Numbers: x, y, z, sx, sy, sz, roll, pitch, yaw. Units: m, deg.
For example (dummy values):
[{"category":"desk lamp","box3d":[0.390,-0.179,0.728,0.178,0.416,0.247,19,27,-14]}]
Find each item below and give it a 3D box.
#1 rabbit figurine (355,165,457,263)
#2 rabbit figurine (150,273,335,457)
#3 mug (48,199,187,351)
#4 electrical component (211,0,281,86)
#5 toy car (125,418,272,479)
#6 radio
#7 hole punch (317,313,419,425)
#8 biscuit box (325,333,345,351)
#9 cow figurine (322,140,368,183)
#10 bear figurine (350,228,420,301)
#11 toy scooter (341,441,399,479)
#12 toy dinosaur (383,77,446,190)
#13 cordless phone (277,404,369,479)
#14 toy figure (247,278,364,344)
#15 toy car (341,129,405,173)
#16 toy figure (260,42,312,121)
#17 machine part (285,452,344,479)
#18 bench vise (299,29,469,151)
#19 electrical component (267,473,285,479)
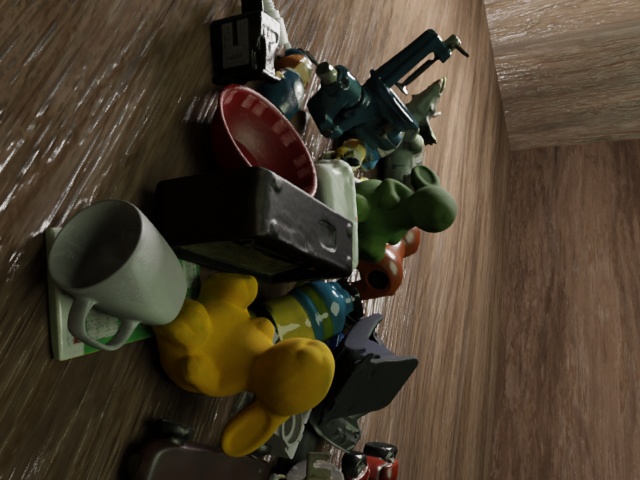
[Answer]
[{"category":"rabbit figurine","box3d":[0.136,-0.041,0.823,0.159,0.170,0.121,-39,121,-44]},{"category":"rabbit figurine","box3d":[-0.069,0.127,0.526,0.122,0.173,0.162,-22,119,-63]},{"category":"mug","box3d":[-0.157,0.039,0.443,0.107,0.081,0.109,59,32,-55]},{"category":"electrical component","box3d":[-0.087,-0.244,0.639,0.047,0.075,0.119,-4,96,-64]},{"category":"toy car","box3d":[-0.121,0.244,0.565,0.202,0.053,0.089,39,59,-52]},{"category":"radio","box3d":[-0.059,-0.005,0.587,0.229,0.131,0.073,25,63,-61]},{"category":"hole punch","box3d":[0.046,0.163,0.701,0.116,0.092,0.142,1,132,-38]},{"category":"biscuit box","box3d":[0.037,0.207,0.879,0.202,0.059,0.063,49,46,-52]},{"category":"cow figurine","box3d":[0.035,-0.095,0.889,0.098,0.068,0.167,19,71,-56]},{"category":"bear figurine","box3d":[0.106,0.017,0.963,0.196,0.132,0.120,-61,142,-54]},{"category":"toy scooter","box3d":[0.084,0.434,0.946,0.183,0.075,0.135,20,70,-58]},{"category":"toy dinosaur","box3d":[0.181,-0.143,1.139,0.192,0.131,0.404,8,88,-63]},{"category":"cordless phone","box3d":[-0.001,0.304,0.801,0.184,0.089,0.146,-65,146,-22]},{"category":"toy figure","box3d":[-0.033,0.100,0.664,0.180,0.082,0.089,-27,104,-22]},{"category":"toy car","box3d":[0.104,-0.209,0.993,0.109,0.103,0.161,48,45,-51]},{"category":"toy figure","box3d":[-0.044,-0.217,0.748,0.064,0.058,0.154,121,-9,-52]},{"category":"machine part","box3d":[-0.011,0.387,0.721,0.079,0.079,0.243,-32,128,-60]},{"category":"bench vise","box3d":[0.103,-0.243,0.830,0.223,0.240,0.129,37,23,-39]},{"category":"electrical component","box3d":[-0.076,0.334,0.661,0.078,0.045,0.102,-9,96,-65]}]
